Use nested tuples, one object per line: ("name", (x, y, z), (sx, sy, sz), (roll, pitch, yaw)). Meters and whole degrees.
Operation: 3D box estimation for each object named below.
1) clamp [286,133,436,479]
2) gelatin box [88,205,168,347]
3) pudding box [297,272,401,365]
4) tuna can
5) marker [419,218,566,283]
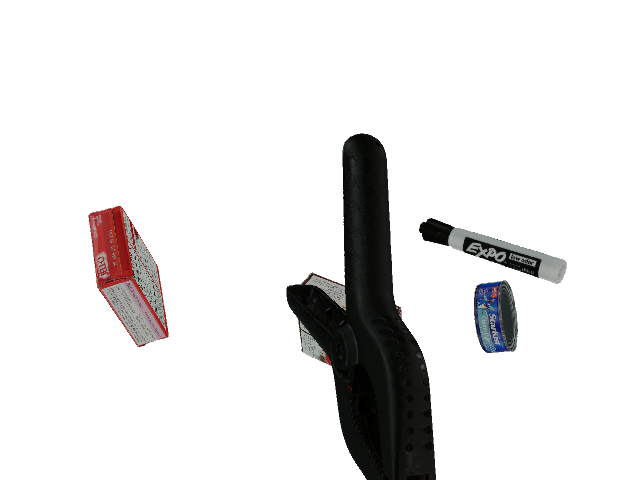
("clamp", (0.028, 0.054, 0.619), (0.036, 0.210, 0.165), (-2, -44, -19))
("gelatin box", (-0.149, 0.028, 0.828), (0.030, 0.073, 0.089), (-18, -38, 2))
("pudding box", (0.030, 0.093, 1.095), (0.114, 0.090, 0.039), (19, 43, 28))
("tuna can", (0.211, 0.092, 1.283), (0.034, 0.086, 0.086), (-8, -3, 22))
("marker", (0.131, 0.006, 0.828), (0.121, 0.020, 0.020), (19, 10, 30))
